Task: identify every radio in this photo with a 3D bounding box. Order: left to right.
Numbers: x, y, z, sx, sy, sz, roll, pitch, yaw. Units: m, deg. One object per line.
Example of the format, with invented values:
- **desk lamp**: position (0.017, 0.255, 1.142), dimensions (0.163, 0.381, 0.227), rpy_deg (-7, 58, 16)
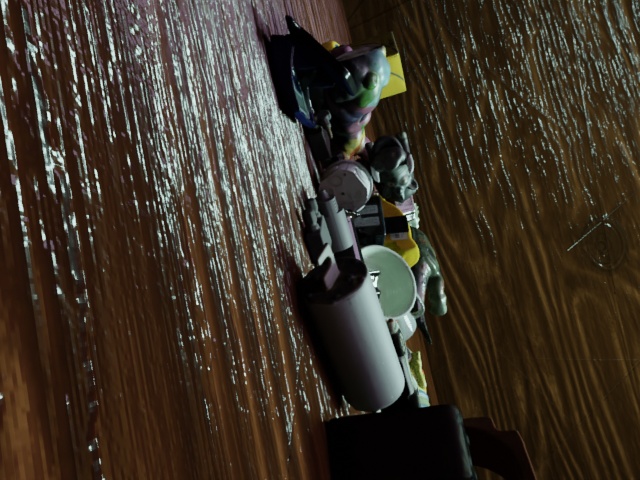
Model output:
- **radio**: position (0.102, 0.243, 0.600), dimensions (0.229, 0.131, 0.073), rpy_deg (56, 24, -60)

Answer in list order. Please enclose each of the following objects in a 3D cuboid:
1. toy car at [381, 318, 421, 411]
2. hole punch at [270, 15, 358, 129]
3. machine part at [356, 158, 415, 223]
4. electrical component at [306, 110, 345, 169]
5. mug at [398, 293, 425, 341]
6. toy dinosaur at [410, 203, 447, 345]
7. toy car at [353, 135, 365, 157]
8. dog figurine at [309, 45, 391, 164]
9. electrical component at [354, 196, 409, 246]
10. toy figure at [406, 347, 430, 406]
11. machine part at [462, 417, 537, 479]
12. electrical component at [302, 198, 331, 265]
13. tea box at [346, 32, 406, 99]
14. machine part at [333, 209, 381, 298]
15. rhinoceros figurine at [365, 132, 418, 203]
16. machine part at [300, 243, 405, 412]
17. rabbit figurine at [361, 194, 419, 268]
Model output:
- **toy car**: position (0.100, 0.197, 0.799), dimensions (0.056, 0.074, 0.201), rpy_deg (-75, 150, -61)
- **hole punch**: position (-0.022, -0.221, 0.727), dimensions (0.116, 0.092, 0.142), rpy_deg (49, 12, 8)
- **machine part**: position (0.120, -0.085, 1.070), dimensions (0.180, 0.056, 0.179), rpy_deg (36, -46, 50)
- **electrical component**: position (0.007, -0.158, 0.848), dimensions (0.078, 0.045, 0.102), rpy_deg (-87, 160, -52)
- **mug**: position (0.126, 0.122, 0.960), dimensions (0.107, 0.110, 0.081), rpy_deg (59, 17, -26)
- **toy dinosaur**: position (0.187, 0.036, 1.121), dimensions (0.405, 0.131, 0.192), rpy_deg (-100, 169, -71)
- **toy car**: position (0.055, -0.215, 1.076), dimensions (0.202, 0.053, 0.089), rpy_deg (-111, -177, -75)
- **dog figurine**: position (0.054, -0.205, 0.894), dimensions (0.192, 0.108, 0.219), rpy_deg (29, -36, 53)
- **electrical component**: position (0.085, -0.027, 0.862), dimensions (0.047, 0.119, 0.075), rpy_deg (85, 4, -63)
- **toy figure**: position (0.142, 0.265, 0.913), dimensions (0.089, 0.082, 0.180), rpy_deg (92, -12, -50)
- **machine part**: position (0.193, 0.349, 0.734), dimensions (0.201, 0.202, 0.087), rpy_deg (-83, 158, -63)
- **electrical component**: position (-0.001, -0.002, 0.670), dimensions (0.063, 0.021, 0.093), rpy_deg (-81, 155, -64)
- **tea box**: position (0.066, -0.305, 0.995), dimensions (0.098, 0.170, 0.068), rpy_deg (58, 20, -55)
- **machine part**: position (0.046, 0.024, 0.773), dimensions (0.084, 0.039, 0.139), rpy_deg (-9, 81, -44)
- **rhinoceros figurine**: position (0.118, -0.113, 0.882), dimensions (0.190, 0.073, 0.112), rpy_deg (43, 38, -73)
- **machine part**: position (0.039, 0.106, 0.596), dimensions (0.079, 0.079, 0.242), rpy_deg (-85, 158, -58)
- **rabbit figurine**: position (0.092, 0.009, 0.970), dimensions (0.173, 0.122, 0.162), rpy_deg (84, -10, -55)
